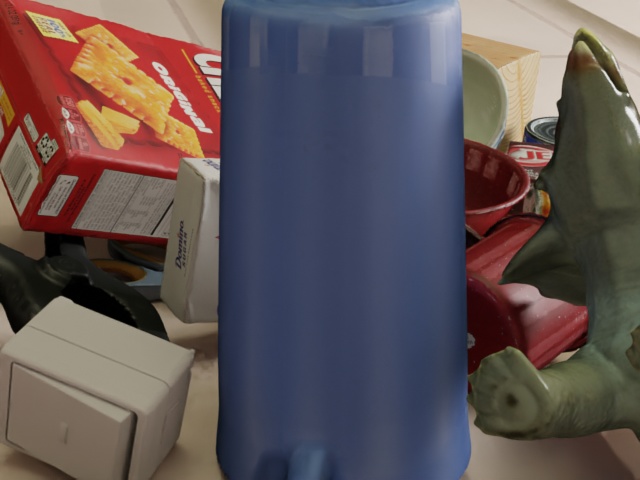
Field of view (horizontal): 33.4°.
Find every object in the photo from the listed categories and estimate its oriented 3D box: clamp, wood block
[{"bbox_3d":[-0.164,0.026,0.619,0.164,0.036,0.210,3,32,-51],"label":"clamp"},{"bbox_3d":[0.094,-0.154,1.025,0.206,0.091,0.090,20,30,31],"label":"wood block"}]

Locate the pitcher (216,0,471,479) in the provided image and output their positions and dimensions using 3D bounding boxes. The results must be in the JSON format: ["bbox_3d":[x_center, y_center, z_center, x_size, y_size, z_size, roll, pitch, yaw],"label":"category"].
[{"bbox_3d":[0.013,-0.004,0.528,0.144,0.243,0.149,-12,23,-28],"label":"pitcher"}]

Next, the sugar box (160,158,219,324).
[{"bbox_3d":[-0.004,0.001,0.655,0.175,0.093,0.048,-2,23,-30],"label":"sugar box"}]

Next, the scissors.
[{"bbox_3d":[-0.083,0.037,0.690,0.202,0.016,0.096,26,35,38],"label":"scissors"}]

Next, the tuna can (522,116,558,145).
[{"bbox_3d":[0.224,-0.082,0.960,0.086,0.034,0.086,3,26,-2],"label":"tuna can"}]

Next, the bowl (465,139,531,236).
[{"bbox_3d":[0.074,-0.030,0.805,0.162,0.055,0.162,3,26,-2],"label":"bowl"}]

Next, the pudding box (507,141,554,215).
[{"bbox_3d":[0.207,-0.048,0.880,0.113,0.039,0.090,8,26,10],"label":"pudding box"}]

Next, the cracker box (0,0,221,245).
[{"bbox_3d":[-0.119,-0.076,0.727,0.213,0.072,0.164,6,41,-43],"label":"cracker box"}]

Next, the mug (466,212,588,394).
[{"bbox_3d":[0.100,0.032,0.632,0.081,0.093,0.117,-27,67,-40],"label":"mug"}]
